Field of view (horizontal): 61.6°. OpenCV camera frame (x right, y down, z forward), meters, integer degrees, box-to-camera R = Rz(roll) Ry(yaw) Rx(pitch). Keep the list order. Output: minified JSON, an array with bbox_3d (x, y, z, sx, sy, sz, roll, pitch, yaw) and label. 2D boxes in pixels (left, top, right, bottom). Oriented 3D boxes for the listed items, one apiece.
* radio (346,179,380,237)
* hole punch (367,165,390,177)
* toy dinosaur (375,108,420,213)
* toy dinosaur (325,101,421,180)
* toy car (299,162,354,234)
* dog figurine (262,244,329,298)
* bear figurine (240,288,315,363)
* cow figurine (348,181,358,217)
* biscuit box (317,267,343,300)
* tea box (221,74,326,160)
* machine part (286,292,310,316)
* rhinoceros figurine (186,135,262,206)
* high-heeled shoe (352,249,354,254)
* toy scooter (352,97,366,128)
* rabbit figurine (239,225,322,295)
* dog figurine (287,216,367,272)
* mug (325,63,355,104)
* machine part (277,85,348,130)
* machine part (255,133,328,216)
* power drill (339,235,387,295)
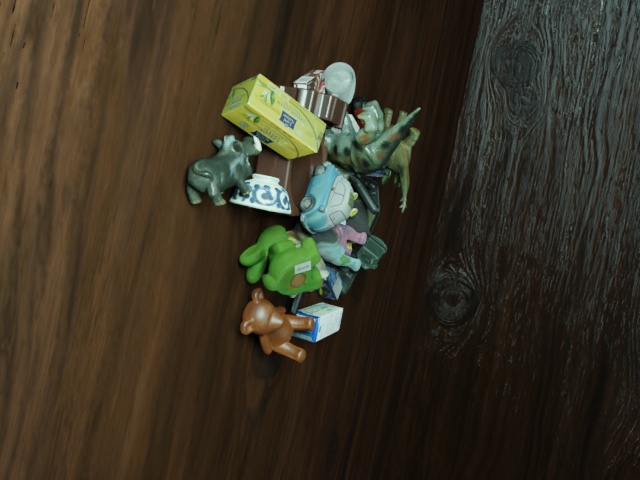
[{"bbox_3d":[0.135,-0.105,1.665,0.230,0.073,0.131,-58,146,-66],"label":"radio"},{"bbox_3d":[0.149,-0.237,1.629,0.116,0.142,0.092,-54,152,-72],"label":"hole punch"},{"bbox_3d":[0.244,-0.277,1.729,0.472,0.105,0.198,-92,-167,-51],"label":"toy dinosaur"},{"bbox_3d":[0.091,-0.218,1.265,0.131,0.405,0.192,-34,119,-24],"label":"toy dinosaur"},{"bbox_3d":[0.025,-0.087,1.197,0.109,0.103,0.161,56,51,-63],"label":"toy car"},{"bbox_3d":[-0.026,0.076,1.304,0.190,0.173,0.121,16,97,-61],"label":"dog figurine"},{"bbox_3d":[-0.099,0.194,1.235,0.195,0.132,0.120,73,32,-61],"label":"bear figurine"},{"bbox_3d":[0.051,-0.127,1.462,0.068,0.098,0.167,-33,153,-13],"label":"cow figurine"},{"bbox_3d":[0.013,0.100,1.545,0.202,0.063,0.059,68,40,-54],"label":"biscuit box"},{"bbox_3d":[-0.084,-0.223,1.001,0.169,0.098,0.068,28,70,-34],"label":"tea box"},{"bbox_3d":[-0.056,0.151,1.437,0.084,0.039,0.139,74,32,-64],"label":"machine part"},{"bbox_3d":[-0.172,-0.132,0.969,0.190,0.073,0.112,-45,132,-52],"label":"rhinoceros figurine"},{"bbox_3d":[0.035,-0.015,1.575,0.248,0.086,0.145,27,44,-85],"label":"high-heeled shoe"},{"bbox_3d":[0.143,-0.339,1.598,0.184,0.075,0.135,1,80,-67],"label":"toy scooter"},{"bbox_3d":[-0.091,0.042,1.169,0.159,0.170,0.121,-25,135,-12],"label":"rabbit figurine"},{"bbox_3d":[-0.003,-0.004,1.353,0.192,0.219,0.108,-8,-118,69],"label":"dog figurine"},{"bbox_3d":[0.054,-0.381,1.381,0.107,0.081,0.109,45,54,-75],"label":"mug"},{"bbox_3d":[-0.032,-0.273,1.107,0.179,0.180,0.056,-4,108,-68],"label":"machine part"},{"bbox_3d":[-0.063,-0.156,1.196,0.201,0.087,0.201,-8,107,-68],"label":"machine part"},{"bbox_3d":[0.123,0.058,1.684,0.232,0.086,0.207,-55,-168,-31],"label":"power drill"}]
